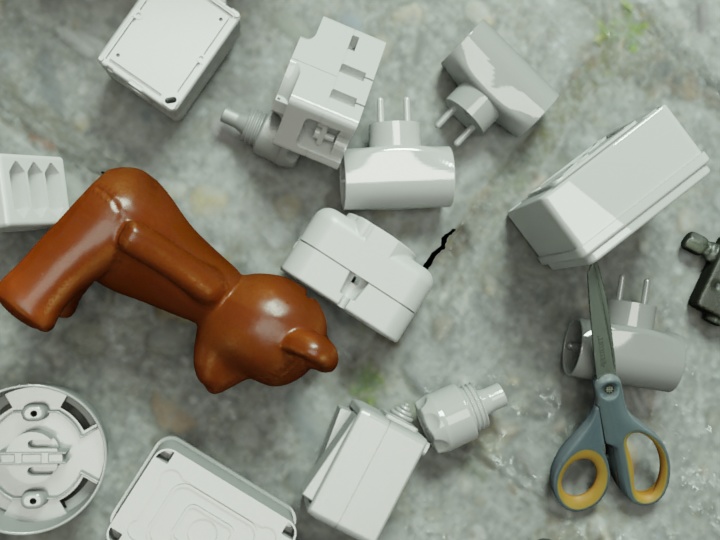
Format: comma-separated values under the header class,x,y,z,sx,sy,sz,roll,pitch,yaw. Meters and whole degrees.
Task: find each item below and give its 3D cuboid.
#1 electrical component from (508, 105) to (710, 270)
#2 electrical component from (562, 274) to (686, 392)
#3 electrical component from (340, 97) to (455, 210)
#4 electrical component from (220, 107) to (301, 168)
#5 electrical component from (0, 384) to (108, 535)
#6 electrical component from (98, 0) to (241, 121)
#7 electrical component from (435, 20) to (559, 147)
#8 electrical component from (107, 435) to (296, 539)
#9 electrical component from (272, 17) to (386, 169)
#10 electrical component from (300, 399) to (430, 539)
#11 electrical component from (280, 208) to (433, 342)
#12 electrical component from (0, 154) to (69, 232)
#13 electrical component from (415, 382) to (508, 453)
class,x,y,z,sx,sy,sz,roll,pitch,yaw
electrical component,0.168,-0.054,0.744,0.109,0.109,0.056,-37,91,-5
electrical component,0.193,0.043,0.778,0.077,0.044,0.079,10,89,-6
electrical component,0.025,-0.083,0.760,0.077,0.043,0.079,-2,90,-6
electrical component,-0.068,-0.097,0.755,0.061,0.035,0.035,24,87,-3
electrical component,-0.219,0.124,0.722,0.099,0.064,0.099,0,90,-6
electrical component,-0.124,-0.158,0.735,0.062,0.061,0.096,35,87,-4
electrical component,0.088,-0.123,0.767,0.077,0.043,0.079,44,86,-5
electrical component,-0.107,0.174,0.739,0.113,0.057,0.078,33,86,-6
electrical component,-0.024,-0.123,0.732,0.056,0.050,0.089,22,52,-6
electrical component,0.003,0.131,0.748,0.061,0.062,0.096,28,87,-5
electrical component,0.000,0.000,0.752,0.095,0.054,0.059,33,86,-5
electrical component,-0.248,-0.048,0.724,0.077,0.066,0.047,-7,91,23
electrical component,0.074,0.101,0.765,0.062,0.043,0.043,-23,92,-7
